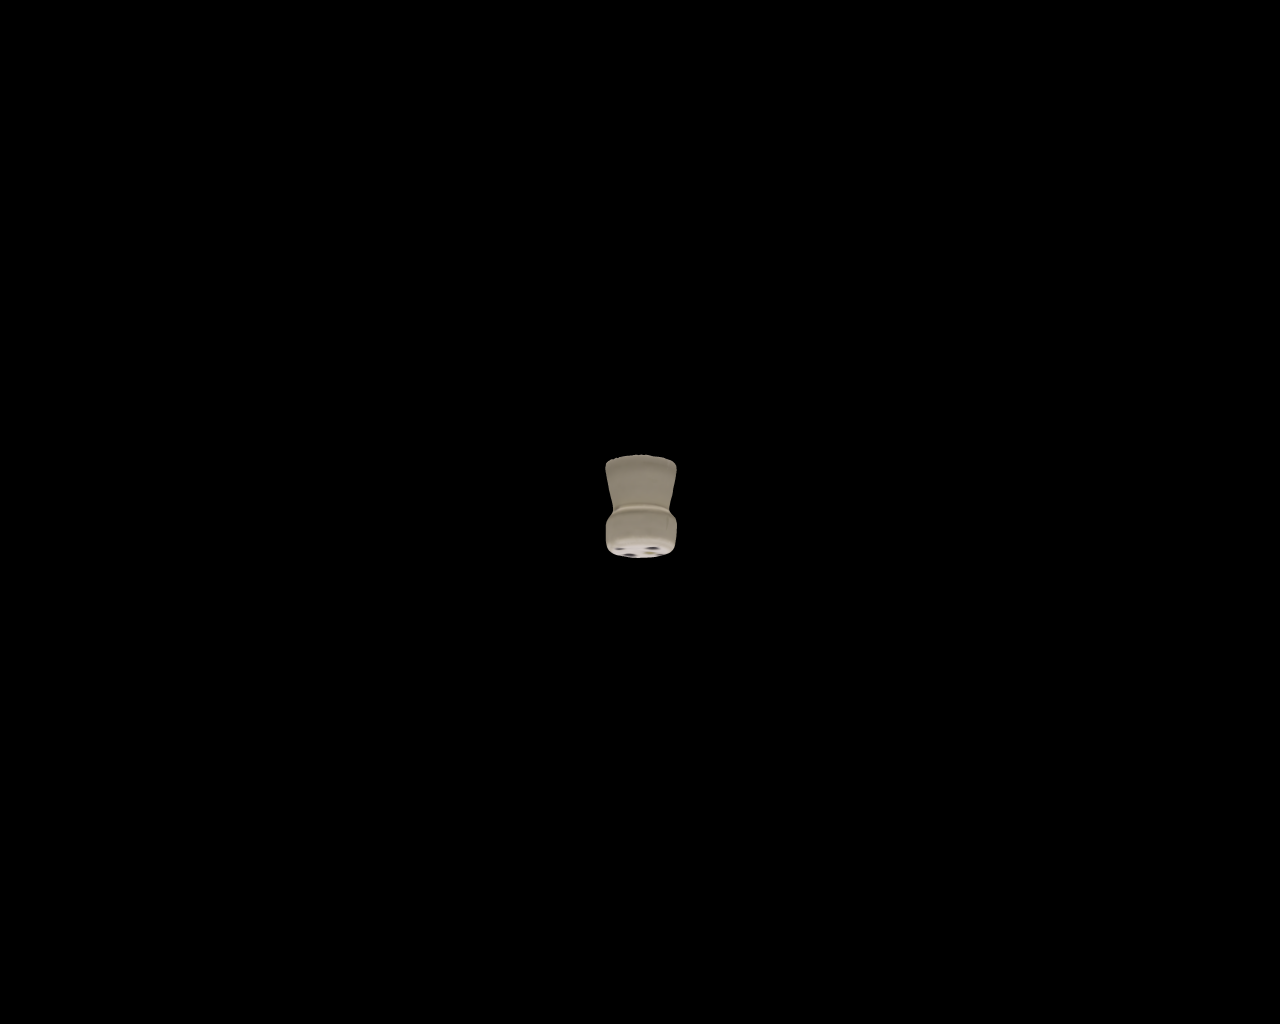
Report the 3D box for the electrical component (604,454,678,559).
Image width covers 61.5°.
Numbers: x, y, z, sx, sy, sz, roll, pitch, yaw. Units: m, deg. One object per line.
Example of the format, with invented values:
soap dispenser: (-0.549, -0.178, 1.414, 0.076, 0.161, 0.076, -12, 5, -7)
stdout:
electrical component: (0.001, -0.003, 0.650, 0.045, 0.055, 0.045, 0, -16, 0)
